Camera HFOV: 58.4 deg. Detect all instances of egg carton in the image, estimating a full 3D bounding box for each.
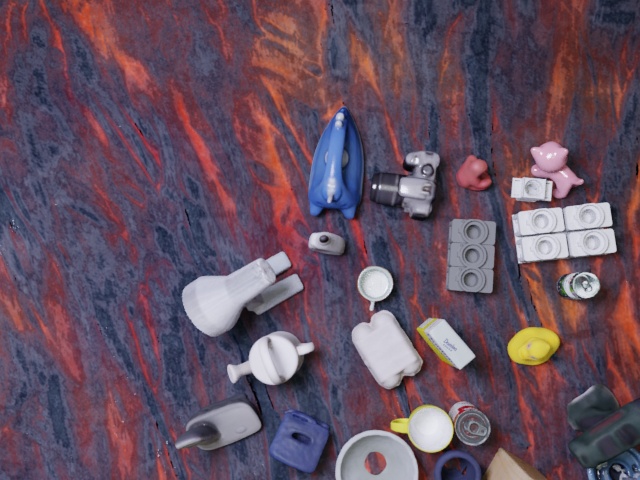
[{"bbox_3d":[0.138,0.230,1.202,0.107,0.069,0.150,-34,83,0],"label":"egg carton"}]

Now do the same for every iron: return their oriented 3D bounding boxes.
[{"bbox_3d":[0.036,-0.180,1.214,0.118,0.141,0.258,5,85,5],"label":"iron"}]

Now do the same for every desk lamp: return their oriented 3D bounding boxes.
[{"bbox_3d":[-0.153,0.100,1.163,0.203,0.213,0.118,-30,83,1],"label":"desk lamp"}]

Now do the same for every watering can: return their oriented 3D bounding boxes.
[{"bbox_3d":[-0.098,0.245,1.154,0.173,0.194,0.101,-41,83,-1],"label":"watering can"}]

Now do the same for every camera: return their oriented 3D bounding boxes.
[{"bbox_3d":[0.179,-0.122,1.219,0.136,0.101,0.143,8,85,5],"label":"camera"}]

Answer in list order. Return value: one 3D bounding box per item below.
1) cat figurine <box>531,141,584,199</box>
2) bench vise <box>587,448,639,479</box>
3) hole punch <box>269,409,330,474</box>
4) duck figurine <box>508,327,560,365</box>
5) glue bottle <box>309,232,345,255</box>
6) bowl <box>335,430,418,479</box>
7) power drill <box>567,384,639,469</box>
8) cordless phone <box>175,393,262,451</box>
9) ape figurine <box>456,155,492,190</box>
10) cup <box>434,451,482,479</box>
[{"bbox_3d":[0.494,-0.154,1.191,0.067,0.118,0.127,-44,83,-1],"label":"cat figurine"},{"bbox_3d":[0.564,0.481,1.070,0.121,0.220,0.207,5,85,5],"label":"bench vise"},{"bbox_3d":[-0.042,0.413,1.185,0.108,0.091,0.101,22,86,6],"label":"hole punch"},{"bbox_3d":[0.444,0.220,1.173,0.104,0.086,0.077,-19,83,2],"label":"duck figurine"},{"bbox_3d":[0.011,0.004,1.181,0.078,0.173,0.037,6,85,5],"label":"glue bottle"},{"bbox_3d":[0.116,0.469,1.176,0.167,0.075,0.167,0,84,4],"label":"bowl"},{"bbox_3d":[0.563,0.338,1.091,0.229,0.208,0.075,-37,83,0],"label":"power drill"},{"bbox_3d":[-0.205,0.381,1.152,0.147,0.185,0.094,-25,83,1],"label":"cordless phone"},{"bbox_3d":[0.330,-0.145,1.215,0.076,0.092,0.078,-11,83,3],"label":"ape figurine"},{"bbox_3d":[0.278,0.474,1.154,0.091,0.095,0.118,-28,83,1],"label":"cup"}]
